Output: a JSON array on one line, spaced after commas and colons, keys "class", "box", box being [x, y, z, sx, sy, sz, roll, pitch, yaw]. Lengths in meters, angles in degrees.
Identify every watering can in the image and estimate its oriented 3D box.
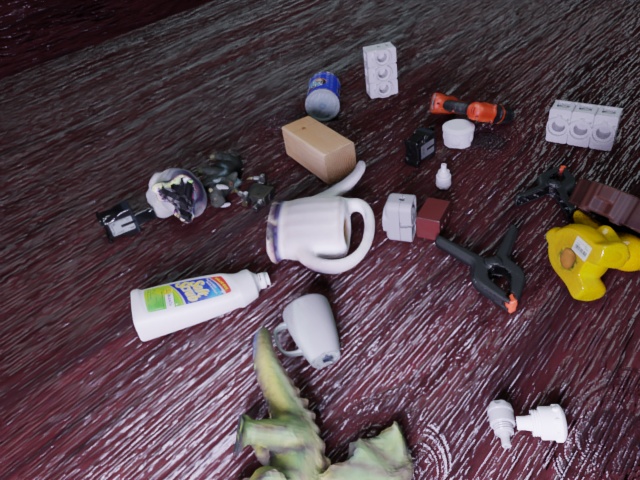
[{"class": "watering can", "box": [0.003, -0.055, 1.089, 0.224, 0.101, 0.356, -3, 40, 8]}]

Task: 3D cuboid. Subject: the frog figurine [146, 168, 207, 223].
[{"class": "frog figurine", "box": [-0.342, -0.105, 1.221, 0.123, 0.136, 0.159, -66, 22, -8]}]

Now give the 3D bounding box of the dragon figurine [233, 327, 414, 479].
[{"class": "dragon figurine", "box": [0.002, 0.286, 0.695, 0.243, 0.119, 0.421, 7, 42, -4]}]
